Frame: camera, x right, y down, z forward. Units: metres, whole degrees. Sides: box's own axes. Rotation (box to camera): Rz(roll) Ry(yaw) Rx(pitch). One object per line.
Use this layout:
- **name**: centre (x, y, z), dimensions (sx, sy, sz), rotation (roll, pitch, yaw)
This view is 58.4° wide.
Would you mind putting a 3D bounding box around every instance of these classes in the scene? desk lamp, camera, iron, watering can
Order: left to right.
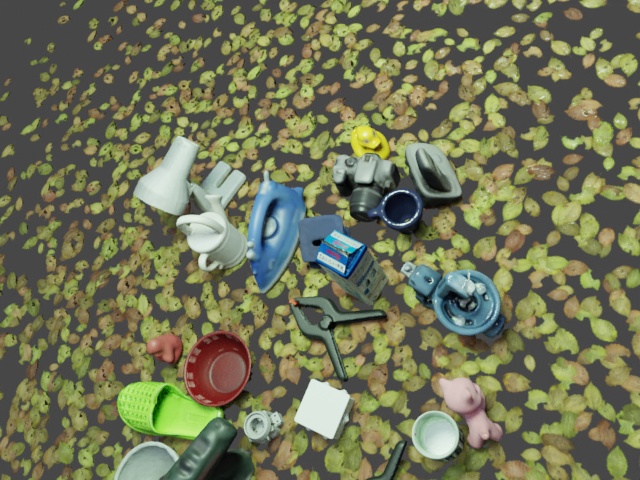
- **desk lamp**: centre (-0.311, -0.138, 1.358), dimensions (0.117, 0.214, 0.203), rotation (31, 81, 29)
- **watering can**: centre (-0.250, -0.019, 1.295), dimensions (0.101, 0.194, 0.172), rotation (-21, 62, 11)
- **iron**: centre (-0.120, -0.021, 1.278), dimensions (0.118, 0.142, 0.258), rotation (5, 70, 22)
- **camera**: centre (0.090, -0.117, 1.264), dimensions (0.142, 0.101, 0.137), rotation (7, 71, 23)

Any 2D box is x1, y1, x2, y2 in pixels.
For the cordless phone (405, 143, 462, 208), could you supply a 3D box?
- **cordless phone**: centre (0.223, -0.161, 1.185), dimensions (0.094, 0.185, 0.147), rotation (-25, 61, 9)

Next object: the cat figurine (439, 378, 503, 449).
- **cat figurine**: centre (0.264, 0.298, 1.011), dimensions (0.067, 0.118, 0.127), rotation (-30, 61, 7)

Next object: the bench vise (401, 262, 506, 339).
- **bench vise**: centre (0.231, 0.101, 1.049), dimensions (0.206, 0.220, 0.121), rotation (11, 72, 24)

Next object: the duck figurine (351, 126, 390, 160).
- **duck figurine**: centre (0.108, -0.231, 1.316), dimensions (0.077, 0.086, 0.104), rotation (-46, 60, -3)

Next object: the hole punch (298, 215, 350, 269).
- **hole punch**: centre (0.011, 0.004, 1.247), dimensions (0.108, 0.091, 0.101), rotation (-7, 66, 18)

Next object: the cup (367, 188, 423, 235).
- **cup**: centre (0.166, -0.048, 1.210), dimensions (0.117, 0.095, 0.091), rotation (-9, 65, 17)

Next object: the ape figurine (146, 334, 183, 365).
- **ape figurine**: centre (-0.354, 0.242, 1.280), dimensions (0.076, 0.092, 0.077), rotation (-41, 60, 0)

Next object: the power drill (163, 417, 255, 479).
- **power drill**: centre (-0.214, 0.448, 1.072), dimensions (0.075, 0.209, 0.230), rotation (24, 78, 28)

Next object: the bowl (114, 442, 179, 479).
- **bowl**: centre (-0.334, 0.502, 1.170), dimensions (0.167, 0.075, 0.167), rotation (-8, 66, 17)
